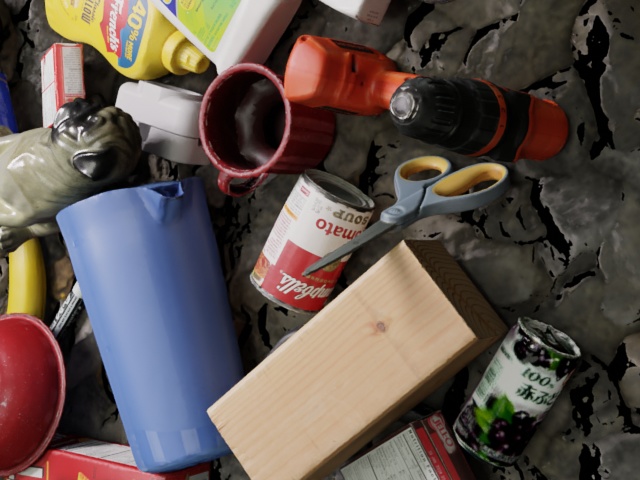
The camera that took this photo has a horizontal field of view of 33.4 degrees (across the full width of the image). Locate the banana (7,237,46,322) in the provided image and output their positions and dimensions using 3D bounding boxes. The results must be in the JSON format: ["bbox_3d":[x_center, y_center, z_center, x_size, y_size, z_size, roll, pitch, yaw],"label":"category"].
[{"bbox_3d":[-0.311,0.075,1.094,0.070,0.037,0.198,21,102,29],"label":"banana"}]

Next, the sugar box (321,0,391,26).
[{"bbox_3d":[0.040,-0.264,0.814,0.093,0.048,0.176,35,108,27],"label":"sugar box"}]

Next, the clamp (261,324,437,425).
[{"bbox_3d":[0.018,0.095,0.882,0.172,0.039,0.120,-3,84,27],"label":"clamp"}]

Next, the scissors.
[{"bbox_3d":[0.050,-0.024,0.785,0.096,0.201,0.016,33,136,51],"label":"scissors"}]

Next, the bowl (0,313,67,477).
[{"bbox_3d":[-0.320,0.146,1.027,0.162,0.055,0.162,-8,74,31],"label":"bowl"}]

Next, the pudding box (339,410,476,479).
[{"bbox_3d":[0.072,0.195,0.829,0.114,0.039,0.090,-42,67,46],"label":"pudding box"}]

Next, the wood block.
[{"bbox_3d":[0.028,0.099,0.808,0.206,0.090,0.091,-42,74,18],"label":"wood block"}]

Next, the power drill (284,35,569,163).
[{"bbox_3d":[0.063,-0.102,0.775,0.188,0.184,0.057,25,104,40],"label":"power drill"}]

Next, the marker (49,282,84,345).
[{"bbox_3d":[-0.247,0.067,1.063,0.020,0.020,0.121,44,113,24],"label":"marker"}]

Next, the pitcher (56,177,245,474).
[{"bbox_3d":[-0.141,0.076,0.941,0.145,0.149,0.243,-16,85,9],"label":"pitcher"}]

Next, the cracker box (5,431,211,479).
[{"bbox_3d":[-0.206,0.279,1.010,0.214,0.072,0.164,3,92,33],"label":"cracker box"}]

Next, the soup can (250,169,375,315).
[{"bbox_3d":[-0.006,0.001,0.877,0.069,0.068,0.102,36,109,27],"label":"soup can"}]

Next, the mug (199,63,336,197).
[{"bbox_3d":[-0.045,-0.086,0.893,0.093,0.081,0.117,37,110,27],"label":"mug"}]

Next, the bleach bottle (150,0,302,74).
[{"bbox_3d":[-0.136,-0.252,0.913,0.251,0.068,0.103,41,122,7],"label":"bleach bottle"}]

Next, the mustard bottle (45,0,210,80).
[{"bbox_3d":[-0.173,-0.203,0.986,0.192,0.058,0.096,34,117,27],"label":"mustard bottle"}]

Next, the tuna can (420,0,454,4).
[{"bbox_3d":[0.088,-0.230,0.833,0.086,0.033,0.086,1,92,32],"label":"tuna can"}]

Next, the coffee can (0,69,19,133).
[{"bbox_3d":[-0.354,-0.092,1.079,0.103,0.102,0.140,-21,80,31],"label":"coffee can"}]

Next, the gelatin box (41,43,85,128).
[{"bbox_3d":[-0.248,-0.146,1.031,0.089,0.030,0.073,176,91,-67],"label":"gelatin box"}]
